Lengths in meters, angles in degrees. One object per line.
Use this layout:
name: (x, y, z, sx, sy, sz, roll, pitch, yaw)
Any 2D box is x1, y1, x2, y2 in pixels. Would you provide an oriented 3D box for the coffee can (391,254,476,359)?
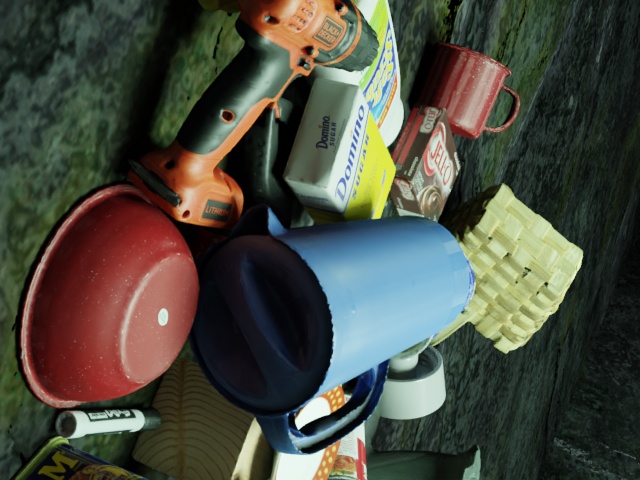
coffee can: (0.108, 0.064, 1.226, 0.140, 0.103, 0.103, -32, 134, -58)

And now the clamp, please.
clamp: (-0.028, -0.057, 0.911, 0.210, 0.036, 0.164, 81, 28, -48)

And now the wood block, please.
wood block: (-0.065, 0.173, 0.923, 0.091, 0.090, 0.206, -69, 157, -10)

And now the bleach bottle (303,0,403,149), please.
bleach bottle: (0.036, -0.153, 0.958, 0.102, 0.068, 0.250, -65, 159, -13)

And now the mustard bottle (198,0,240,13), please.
mustard bottle: (-0.029, -0.215, 0.764, 0.191, 0.058, 0.096, -53, 150, -40)

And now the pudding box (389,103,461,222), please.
pudding box: (0.105, -0.071, 1.083, 0.090, 0.039, 0.113, -64, 156, -20)

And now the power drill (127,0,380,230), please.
power drill: (-0.041, -0.097, 0.751, 0.188, 0.057, 0.184, -56, 159, 10)

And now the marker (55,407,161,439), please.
marker: (-0.152, 0.133, 0.784, 0.121, 0.020, 0.020, 19, 88, -68)

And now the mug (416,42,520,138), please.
mug: (0.166, -0.160, 1.191, 0.093, 0.117, 0.081, -151, -97, -81)

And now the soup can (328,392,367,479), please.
soup can: (0.014, 0.216, 1.106, 0.068, 0.068, 0.102, 78, 9, -50)

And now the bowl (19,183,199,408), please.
bowl: (-0.130, 0.046, 0.725, 0.161, 0.055, 0.162, -48, 148, -46)

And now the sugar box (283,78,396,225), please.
sugar box: (0.021, -0.059, 0.922, 0.176, 0.048, 0.093, 56, 49, -69)

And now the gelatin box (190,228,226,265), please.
gelatin box: (-0.085, 0.043, 0.857, 0.073, 0.030, 0.089, -65, 157, -18)

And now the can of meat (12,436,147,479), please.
can of meat: (-0.166, 0.191, 0.708, 0.102, 0.084, 0.057, -51, 149, -42)

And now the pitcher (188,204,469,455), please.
pitcher: (0.020, 0.056, 0.845, 0.242, 0.145, 0.149, -12, 141, -54)
